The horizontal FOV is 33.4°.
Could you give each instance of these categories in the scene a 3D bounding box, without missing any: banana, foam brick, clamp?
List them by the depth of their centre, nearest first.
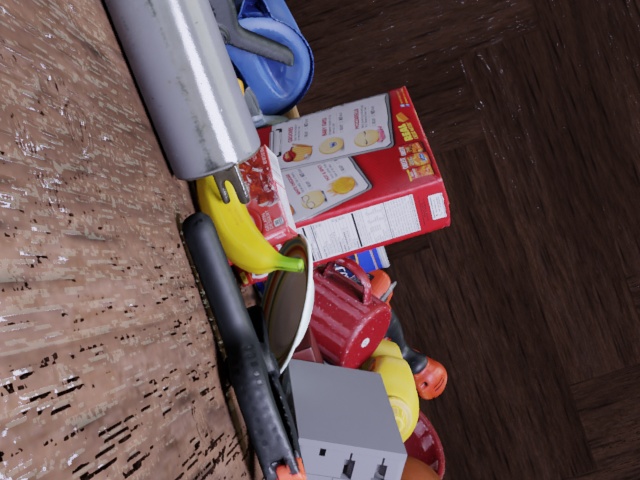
[{"bbox_3d":[-0.056,0.088,0.815,0.164,0.036,0.210,66,4,-48],"label":"clamp"},{"bbox_3d":[-0.073,-0.047,0.912,0.037,0.069,0.198,74,-3,-69],"label":"banana"},{"bbox_3d":[-0.022,0.127,1.008,0.051,0.053,0.078,-99,171,-64],"label":"foam brick"},{"bbox_3d":[-0.113,-0.192,1.062,0.171,0.120,0.039,42,-3,-37],"label":"clamp"}]

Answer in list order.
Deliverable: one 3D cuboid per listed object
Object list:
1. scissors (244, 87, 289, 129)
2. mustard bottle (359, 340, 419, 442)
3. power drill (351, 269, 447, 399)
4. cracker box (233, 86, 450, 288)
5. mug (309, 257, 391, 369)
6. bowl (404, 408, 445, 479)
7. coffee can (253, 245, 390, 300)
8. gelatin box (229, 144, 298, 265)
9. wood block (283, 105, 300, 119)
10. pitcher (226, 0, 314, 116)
[{"bbox_3d":[-0.084,-0.119,1.099,0.201,0.096,0.016,15,56,-74],"label":"scissors"},{"bbox_3d":[0.063,0.161,1.072,0.191,0.058,0.096,-119,-137,-85],"label":"mustard bottle"},{"bbox_3d":[0.050,0.096,1.241,0.185,0.057,0.187,20,-28,41],"label":"power drill"},{"bbox_3d":[0.007,-0.055,1.058,0.164,0.214,0.072,-104,175,-48],"label":"cracker box"},{"bbox_3d":[0.019,0.069,1.055,0.082,0.093,0.117,33,-55,24],"label":"mug"},{"bbox_3d":[0.056,0.237,1.186,0.055,0.161,0.162,-59,-148,37],"label":"bowl"},{"bbox_3d":[-0.007,0.001,1.141,0.103,0.140,0.103,-19,90,-86],"label":"coffee can"},{"bbox_3d":[-0.066,-0.030,0.942,0.030,0.073,0.089,44,27,-60],"label":"gelatin box"},{"bbox_3d":[-0.059,-0.102,1.286,0.206,0.090,0.091,-101,173,-63],"label":"wood block"},{"bbox_3d":[-0.098,-0.241,1.222,0.144,0.149,0.243,36,23,-36],"label":"pitcher"}]
